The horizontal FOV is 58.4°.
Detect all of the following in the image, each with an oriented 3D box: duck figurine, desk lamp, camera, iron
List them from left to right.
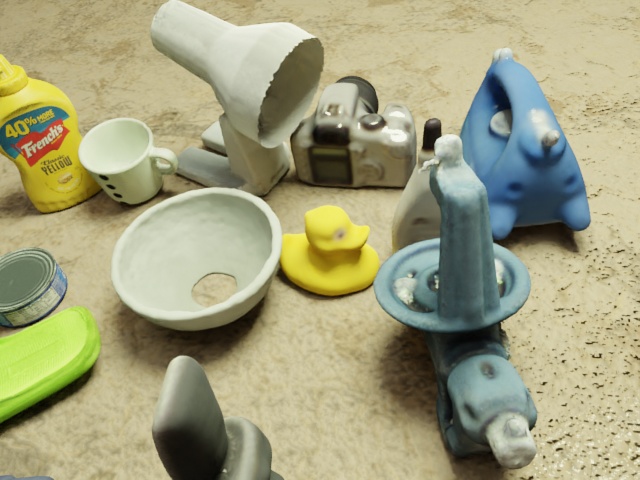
[{"bbox_3d":[-0.093,-0.148,0.630,0.202,0.214,0.118,22,55,26],"label":"desk lamp"},{"bbox_3d":[0.005,0.002,0.566,0.104,0.086,0.077,7,50,15],"label":"duck figurine"},{"bbox_3d":[0.046,-0.142,0.679,0.143,0.101,0.137,4,49,12],"label":"camera"},{"bbox_3d":[0.205,-0.126,0.613,0.118,0.142,0.258,-6,48,3],"label":"iron"}]

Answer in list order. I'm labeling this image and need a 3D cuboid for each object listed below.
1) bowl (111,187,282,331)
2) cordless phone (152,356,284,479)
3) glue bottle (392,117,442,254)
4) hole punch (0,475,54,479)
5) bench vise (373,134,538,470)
[{"bbox_3d":[-0.113,0.029,0.568,0.167,0.075,0.167,-4,48,5],"label":"bowl"},{"bbox_3d":[-0.085,0.169,0.363,0.094,0.185,0.147,-3,48,7],"label":"cordless phone"},{"bbox_3d":[0.104,-0.040,0.530,0.078,0.173,0.037,1,49,10],"label":"glue bottle"},{"bbox_3d":[-0.247,0.218,0.408,0.108,0.091,0.101,-10,48,0],"label":"hole punch"},{"bbox_3d":[0.118,0.044,0.420,0.121,0.220,0.206,-25,49,-13],"label":"bench vise"}]
